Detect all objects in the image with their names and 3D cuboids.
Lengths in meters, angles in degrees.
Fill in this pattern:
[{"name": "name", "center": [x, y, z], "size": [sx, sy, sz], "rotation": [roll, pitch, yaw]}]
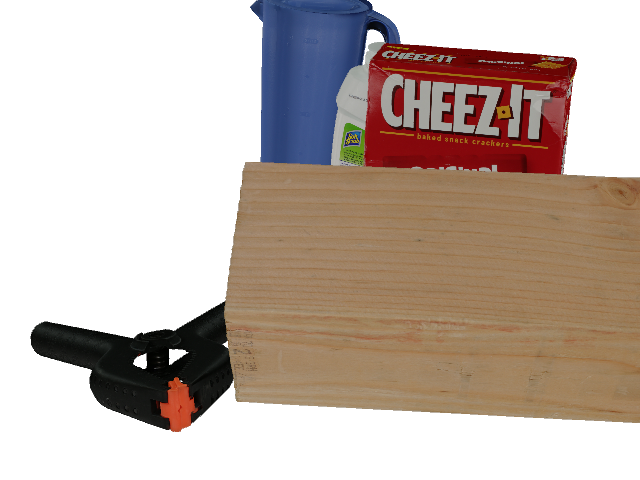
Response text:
[{"name": "cracker box", "center": [0.121, -0.050, 0.903], "size": [0.164, 0.214, 0.072], "rotation": [7, 24, 13]}, {"name": "pitcher", "center": [-0.003, -0.182, 1.317], "size": [0.144, 0.243, 0.149], "rotation": [-10, 29, -29]}, {"name": "wood block", "center": [0.063, 0.026, 0.521], "size": [0.206, 0.091, 0.090], "rotation": [2, -36, 3]}, {"name": "clamp", "center": [-0.103, 0.079, 0.736], "size": [0.164, 0.036, 0.210], "rotation": [-9, 13, -21]}, {"name": "bleach bottle", "center": [0.061, -0.080, 1.100], "size": [0.103, 0.251, 0.068], "rotation": [13, 34, 14]}]
